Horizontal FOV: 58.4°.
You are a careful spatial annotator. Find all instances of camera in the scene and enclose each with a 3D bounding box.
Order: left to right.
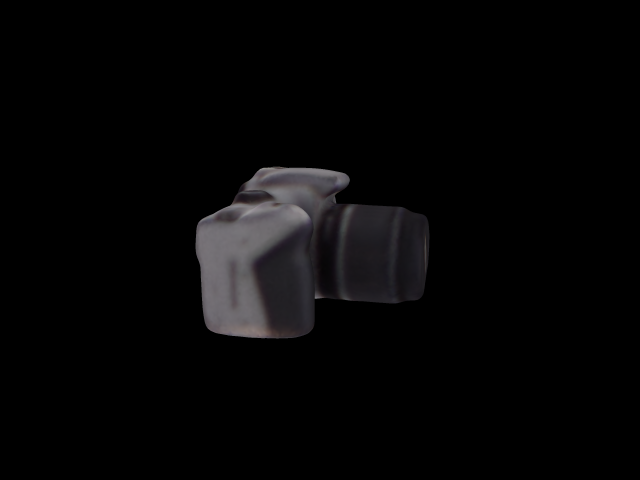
[{"bbox_3d":[0.004,0.001,0.400,0.136,0.101,0.143,3,11,16],"label":"camera"}]
